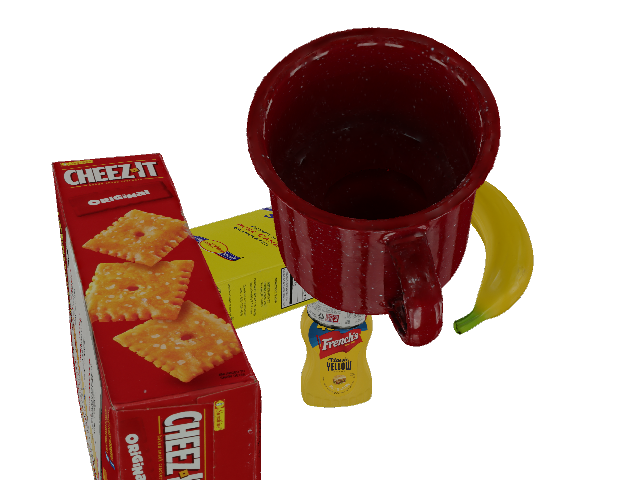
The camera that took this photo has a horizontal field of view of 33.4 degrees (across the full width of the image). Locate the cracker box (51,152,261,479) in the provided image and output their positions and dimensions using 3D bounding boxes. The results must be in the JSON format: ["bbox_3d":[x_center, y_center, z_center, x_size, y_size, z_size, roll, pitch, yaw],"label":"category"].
[{"bbox_3d":[-0.089,0.074,0.561,0.072,0.164,0.214,-8,34,-16],"label":"cracker box"}]

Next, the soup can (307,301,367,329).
[{"bbox_3d":[0.023,0.036,1.138,0.068,0.102,0.068,5,28,-3],"label":"soup can"}]

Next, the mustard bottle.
[{"bbox_3d":[0.022,0.126,1.428,0.096,0.192,0.058,-2,18,-6],"label":"mustard bottle"}]

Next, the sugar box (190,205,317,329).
[{"bbox_3d":[-0.035,0.012,0.756,0.175,0.048,0.093,-20,31,-35],"label":"sugar box"}]

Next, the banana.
[{"bbox_3d":[0.137,-0.002,0.878,0.069,0.037,0.197,-3,38,5],"label":"banana"}]

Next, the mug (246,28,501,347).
[{"bbox_3d":[0.024,-0.013,0.417,0.093,0.117,0.081,-16,-30,-7],"label":"mug"}]
